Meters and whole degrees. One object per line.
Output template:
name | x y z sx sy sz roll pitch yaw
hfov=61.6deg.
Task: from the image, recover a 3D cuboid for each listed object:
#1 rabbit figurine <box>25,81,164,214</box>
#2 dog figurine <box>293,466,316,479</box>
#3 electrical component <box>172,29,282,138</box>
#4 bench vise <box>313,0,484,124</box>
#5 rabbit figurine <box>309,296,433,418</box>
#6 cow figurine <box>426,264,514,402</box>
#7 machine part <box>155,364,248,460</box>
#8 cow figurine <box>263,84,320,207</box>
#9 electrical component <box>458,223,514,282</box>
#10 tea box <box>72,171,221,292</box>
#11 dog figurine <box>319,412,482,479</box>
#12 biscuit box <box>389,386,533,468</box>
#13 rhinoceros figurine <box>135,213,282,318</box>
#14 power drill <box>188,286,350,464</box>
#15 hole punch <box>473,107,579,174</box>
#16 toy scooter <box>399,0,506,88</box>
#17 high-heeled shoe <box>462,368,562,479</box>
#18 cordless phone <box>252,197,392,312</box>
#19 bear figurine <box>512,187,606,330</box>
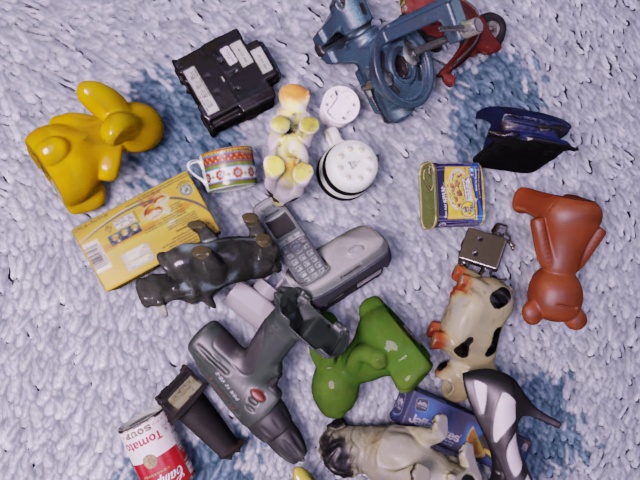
rabbit figurine | -0.287 -0.137 0.705 0.173 0.162 0.122 -30 79 -27
dog figurine | 0.046 0.391 0.710 0.219 0.191 0.108 39 45 -10
electrical component | -0.125 -0.227 0.770 0.134 0.058 0.115 -29 94 -10
bench vise | 0.107 -0.274 0.730 0.129 0.241 0.223 -30 107 -34
rabbit figurine | 0.049 0.172 0.750 0.170 0.121 0.159 -42 90 6
cow figurine | 0.225 0.147 0.786 0.127 0.085 0.194 19 101 4
machine part | -0.159 0.241 0.731 0.039 0.084 0.139 -36 100 32
cow figurine | -0.042 -0.135 0.767 0.068 0.098 0.167 9 65 -7
electrical component | 0.255 0.022 0.826 0.078 0.045 0.102 12 81 20
tea box | -0.232 -0.012 0.735 0.170 0.068 0.098 -28 92 -11
dog figurine | 0.106 0.317 0.735 0.121 0.191 0.172 -37 103 -44
biscuit box | 0.205 0.279 0.793 0.203 0.059 0.063 25 83 -7
rhinoceros figurine | -0.144 0.034 0.701 0.190 0.073 0.112 -17 134 -19
power drill | -0.053 0.172 0.714 0.232 0.086 0.207 44 124 2
hole punch | 0.301 -0.164 0.810 0.142 0.116 0.092 10 77 -9
toy scooter | 0.188 -0.313 0.818 0.184 0.075 0.135 28 84 -11
high-heeled shoe | 0.222 0.301 0.729 0.145 0.086 0.248 22 97 6
cordless phone | -0.001 -0.003 0.774 0.146 0.088 0.184 -32 73 -9
bear figurine | 0.357 0.028 0.819 0.120 0.132 0.195 4 104 -8
